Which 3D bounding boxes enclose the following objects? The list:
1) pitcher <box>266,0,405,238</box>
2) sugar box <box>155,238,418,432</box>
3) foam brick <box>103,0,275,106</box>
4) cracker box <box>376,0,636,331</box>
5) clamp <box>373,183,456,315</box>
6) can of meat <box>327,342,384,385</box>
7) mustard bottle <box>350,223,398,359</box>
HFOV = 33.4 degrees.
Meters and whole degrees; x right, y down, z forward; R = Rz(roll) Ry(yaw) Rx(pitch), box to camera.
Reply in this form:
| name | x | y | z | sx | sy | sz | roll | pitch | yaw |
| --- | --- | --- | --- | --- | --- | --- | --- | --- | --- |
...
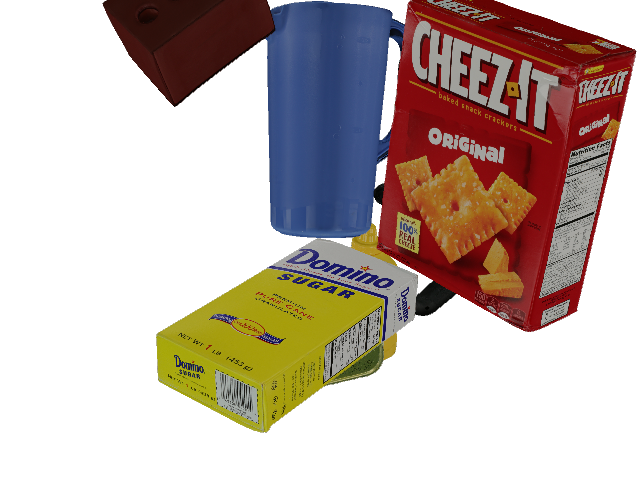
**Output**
| name | x | y | z | sx | sy | sz | roll | pitch | yaw |
| --- | --- | --- | --- | --- | --- | --- | --- | --- | --- |
| pitcher | 0.015 | -0.128 | 1.131 | 0.149 | 0.243 | 0.144 | 4 | 7 | 21 |
| sugar box | -0.018 | 0.058 | 0.733 | 0.093 | 0.048 | 0.175 | 21 | 36 | 31 |
| foam brick | -0.074 | -0.128 | 0.612 | 0.078 | 0.053 | 0.051 | -39 | -26 | -9 |
| cracker box | 0.129 | -0.061 | 0.805 | 0.071 | 0.214 | 0.164 | -20 | 37 | -38 |
| clamp | 0.164 | 0.003 | 1.040 | 0.210 | 0.164 | 0.036 | -2 | -41 | -5 |
| can of meat | -0.002 | 0.090 | 0.981 | 0.102 | 0.057 | 0.084 | -11 | 27 | -19 |
| mustard bottle | 0.057 | 0.068 | 1.398 | 0.096 | 0.192 | 0.058 | -4 | 25 | -16 |
